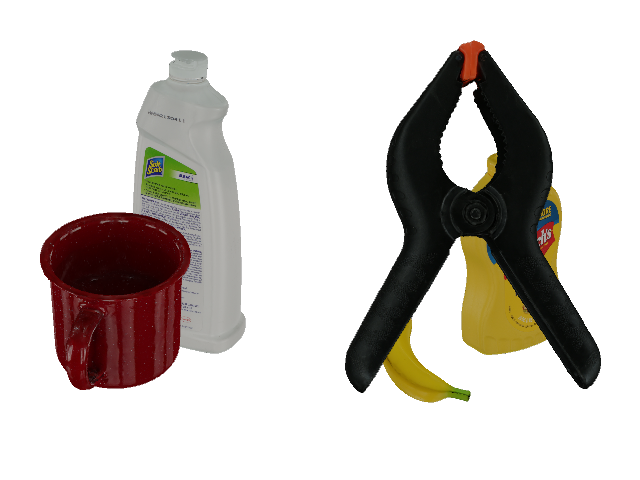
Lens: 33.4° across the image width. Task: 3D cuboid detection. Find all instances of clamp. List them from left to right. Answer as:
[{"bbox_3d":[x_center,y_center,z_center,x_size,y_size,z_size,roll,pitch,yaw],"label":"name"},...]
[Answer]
[{"bbox_3d":[0.062,-0.005,0.509,0.120,0.171,0.039,-9,-4,-7],"label":"clamp"}]

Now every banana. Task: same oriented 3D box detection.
[{"bbox_3d":[0.103,0.137,1.236,0.069,0.037,0.198,8,22,-21],"label":"banana"}]

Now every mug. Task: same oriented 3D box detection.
[{"bbox_3d":[-0.133,0.047,0.678,0.093,0.081,0.117,9,35,5],"label":"mug"}]

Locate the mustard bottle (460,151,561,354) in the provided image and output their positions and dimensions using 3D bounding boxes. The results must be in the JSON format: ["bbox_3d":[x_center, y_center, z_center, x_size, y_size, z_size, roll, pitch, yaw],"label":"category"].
[{"bbox_3d":[0.168,-0.001,0.934,0.096,0.192,0.058,-14,23,-24],"label":"mustard bottle"}]

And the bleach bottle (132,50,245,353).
[{"bbox_3d":[-0.109,-0.033,0.904,0.103,0.251,0.068,13,25,15],"label":"bleach bottle"}]
